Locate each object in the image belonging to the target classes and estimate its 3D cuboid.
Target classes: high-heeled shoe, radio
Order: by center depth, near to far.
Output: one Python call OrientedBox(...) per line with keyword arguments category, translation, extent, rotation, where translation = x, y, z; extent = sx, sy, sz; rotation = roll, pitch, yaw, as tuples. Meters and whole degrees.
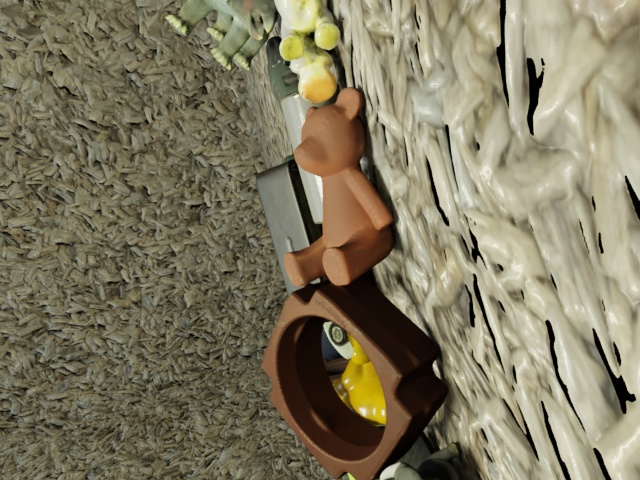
OrientedBox(category="radio", translation=(-0.002, -0.002, 0.787), extent=(0.131, 0.073, 0.229), rotation=(-18, -87, -51))
OrientedBox(category="high-heeled shoe", translation=(0.141, 0.331, 0.805), extent=(0.145, 0.086, 0.248), rotation=(-66, -18, -60))

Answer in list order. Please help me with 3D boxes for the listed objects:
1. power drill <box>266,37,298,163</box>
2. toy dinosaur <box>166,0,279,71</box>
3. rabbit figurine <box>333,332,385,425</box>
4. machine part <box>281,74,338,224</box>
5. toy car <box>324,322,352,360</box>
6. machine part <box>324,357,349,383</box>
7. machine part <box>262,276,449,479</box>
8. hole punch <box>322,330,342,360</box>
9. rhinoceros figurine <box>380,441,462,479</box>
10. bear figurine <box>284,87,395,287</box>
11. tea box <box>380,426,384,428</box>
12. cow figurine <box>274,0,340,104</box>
OrientedBox(category="power drill", translation=(-0.035, -0.197, 0.892), extent=(0.207, 0.086, 0.232), rotation=(91, 162, -47))
OrientedBox(category="toy dinosaur", translation=(-0.107, -0.369, 0.823), extent=(0.131, 0.192, 0.405), rotation=(41, -162, -15))
OrientedBox(category="rabbit figurine", translation=(0.068, 0.172, 0.754), extent=(0.162, 0.122, 0.173), rotation=(95, 177, -65))
OrientedBox(category="machine part", translation=(0.006, -0.111, 0.707), extent=(0.079, 0.079, 0.243), rotation=(-153, 48, -81))
OrientedBox(category="toy car", translation=(0.025, 0.118, 0.955), extent=(0.202, 0.073, 0.056), rotation=(55, 138, 28))
OrientedBox(category="machine part", translation=(0.038, 0.234, 0.892), extent=(0.179, 0.179, 0.056), rotation=(164, 93, -84))
OrientedBox(category="machine part", translation=(0.034, 0.159, 0.630), extent=(0.202, 0.087, 0.200), rotation=(43, 128, 30))
OrientedBox(category="hole punch", translation=(0.027, 0.170, 1.024), extent=(0.115, 0.142, 0.092), rotation=(61, -177, -33))
OrientedBox(category="rhinoceros figurine", translation=(0.115, 0.279, 0.597), extent=(0.190, 0.112, 0.073), rotation=(68, -178, -60))
OrientedBox(category="bear figurine", translation=(0.012, -0.059, 0.606), extent=(0.120, 0.132, 0.195), rotation=(-4, 108, 53))
OrientedBox(category="tea box", translation=(0.110, 0.346, 0.991), extent=(0.098, 0.068, 0.169), rotation=(-131, 25, -75))
OrientedBox(category="cow figurine", translation=(-0.018, -0.246, 0.615), extent=(0.098, 0.068, 0.167), rotation=(-105, 6, -50))
